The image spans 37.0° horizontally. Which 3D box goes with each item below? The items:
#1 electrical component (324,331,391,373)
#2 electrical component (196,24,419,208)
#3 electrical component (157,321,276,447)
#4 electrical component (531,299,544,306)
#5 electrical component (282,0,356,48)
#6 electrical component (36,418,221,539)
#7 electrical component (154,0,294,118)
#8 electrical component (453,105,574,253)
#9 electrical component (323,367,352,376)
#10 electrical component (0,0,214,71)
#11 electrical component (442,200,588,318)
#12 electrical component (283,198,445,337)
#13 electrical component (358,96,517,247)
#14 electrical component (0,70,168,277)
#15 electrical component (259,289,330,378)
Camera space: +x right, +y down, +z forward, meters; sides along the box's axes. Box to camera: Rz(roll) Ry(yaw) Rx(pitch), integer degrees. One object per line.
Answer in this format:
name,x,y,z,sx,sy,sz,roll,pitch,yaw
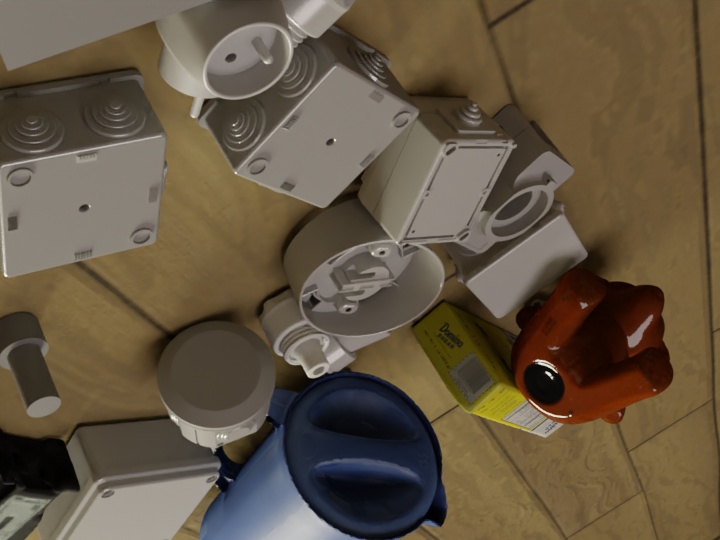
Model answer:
electrical component,-0.011,0.046,0.810,0.055,0.045,0.045,-36,150,9
electrical component,-0.026,-0.086,0.599,0.100,0.048,0.100,-44,148,19
electrical component,-0.099,0.080,0.749,0.080,0.080,0.051,-22,154,-16
electrical component,0.167,0.044,0.981,0.035,0.035,0.061,-33,147,2
electrical component,-0.035,-0.131,0.532,0.062,0.043,0.043,-41,149,17
electrical component,-0.180,0.168,0.825,0.109,0.056,0.108,1,137,-43
electrical component,-0.071,-0.107,0.500,0.044,0.077,0.079,-10,144,-33
electrical component,0.096,-0.058,0.744,0.089,0.055,0.050,-43,148,18
electrical component,-0.014,0.107,0.905,0.040,0.040,0.046,-26,145,-9
electrical component,-0.089,-0.155,0.429,0.150,0.061,0.089,-23,149,-14
electrical component,0.118,-0.018,0.830,0.100,0.048,0.100,-36,150,8
electrical component,0.000,0.000,0.734,0.099,0.064,0.099,-23,149,-15
electrical component,0.048,-0.071,0.684,0.062,0.061,0.096,-5,133,-38
electrical component,-0.148,-0.047,0.547,0.100,0.048,0.099,-15,146,-26
electrical component,-0.043,0.048,0.768,0.043,0.062,0.043,-23,149,-15
